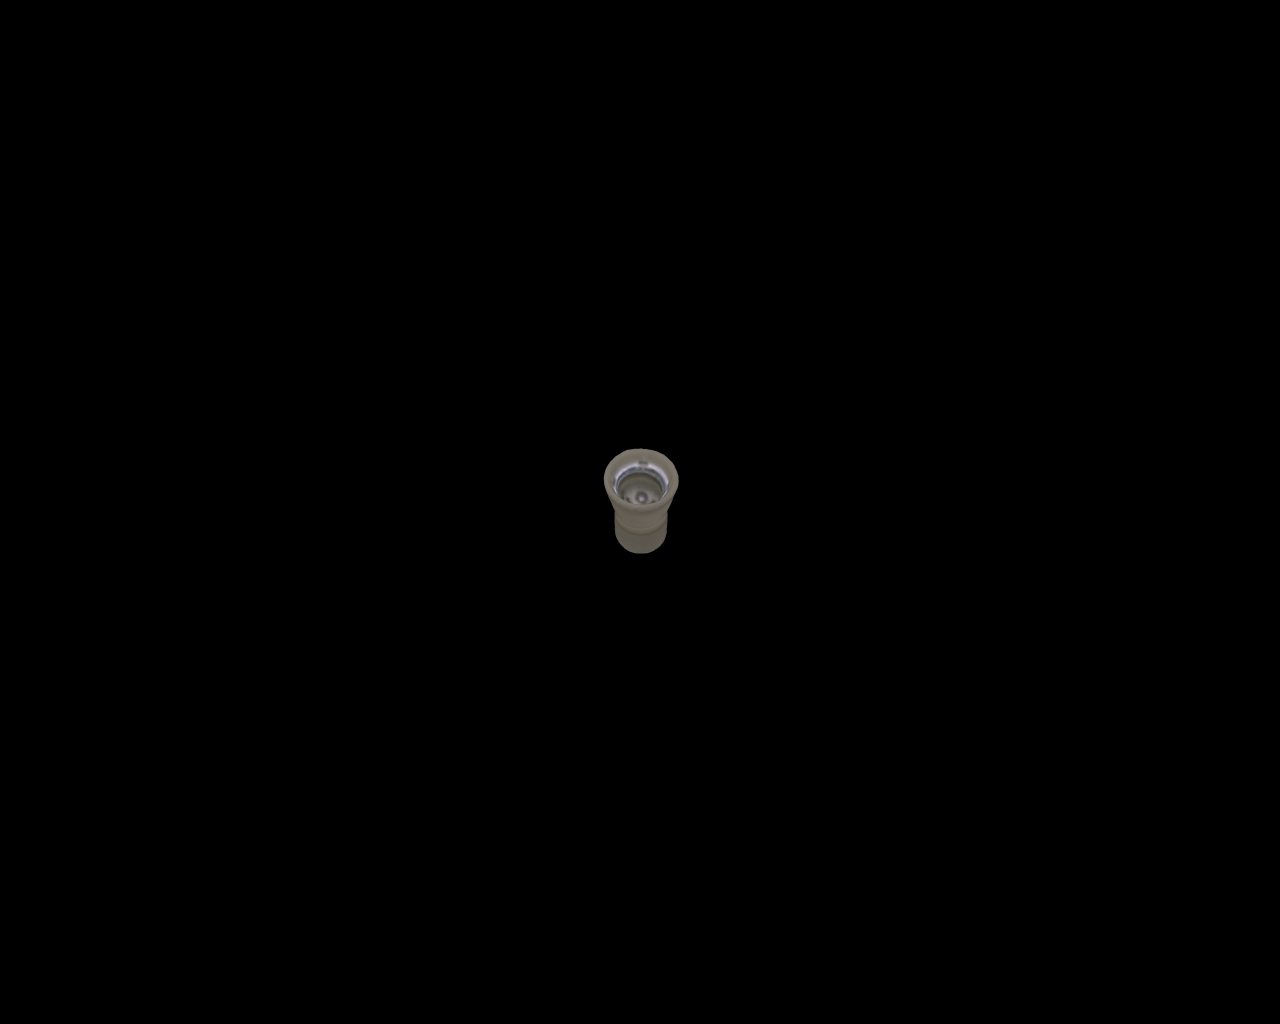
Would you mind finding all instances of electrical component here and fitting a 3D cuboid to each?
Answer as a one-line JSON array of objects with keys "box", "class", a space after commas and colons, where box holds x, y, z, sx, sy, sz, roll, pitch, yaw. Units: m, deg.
[{"box": [0.001, -0.003, 0.650, 0.044, 0.044, 0.065, 0, -34, 0], "class": "electrical component"}]
